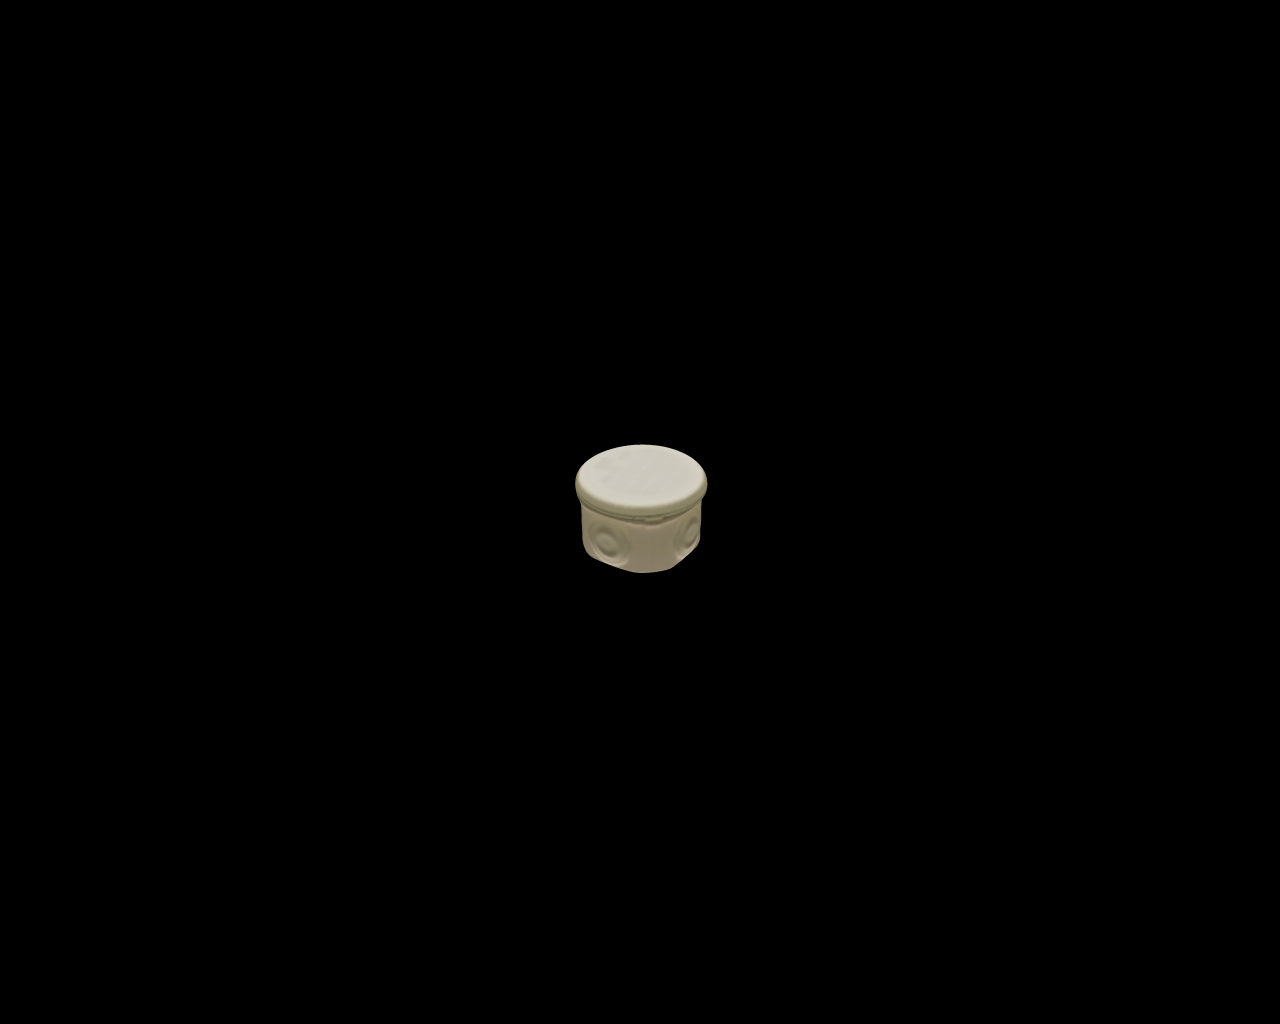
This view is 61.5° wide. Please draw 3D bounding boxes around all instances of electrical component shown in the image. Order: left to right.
[{"bbox_3d":[0.001,-0.003,0.650,0.080,0.050,0.080,0,31,0],"label":"electrical component"}]
